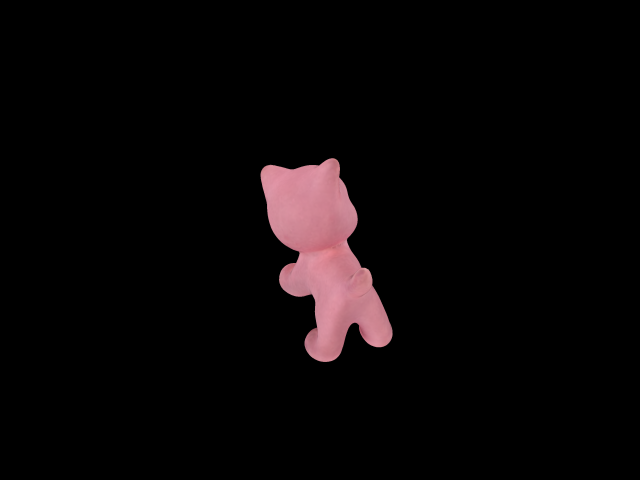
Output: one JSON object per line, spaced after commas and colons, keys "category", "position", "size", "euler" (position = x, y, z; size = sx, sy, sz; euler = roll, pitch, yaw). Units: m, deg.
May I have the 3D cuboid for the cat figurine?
{"category": "cat figurine", "position": [0.004, 0.001, 0.400], "size": [0.067, 0.118, 0.127], "euler": [-17, 48, -16]}
